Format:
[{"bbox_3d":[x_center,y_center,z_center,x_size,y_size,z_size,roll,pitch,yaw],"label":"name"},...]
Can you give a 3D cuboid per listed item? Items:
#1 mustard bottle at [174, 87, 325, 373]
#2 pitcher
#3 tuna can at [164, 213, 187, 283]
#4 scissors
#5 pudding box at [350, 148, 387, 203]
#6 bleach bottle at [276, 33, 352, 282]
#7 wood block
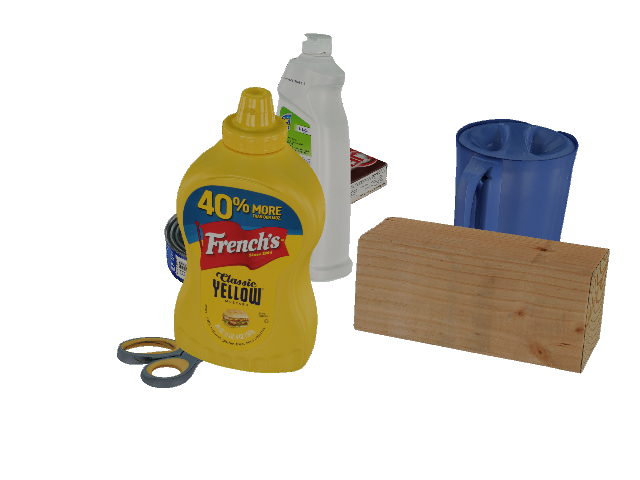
[{"bbox_3d":[-0.046,-0.007,0.696,0.096,0.192,0.058,11,29,11],"label":"mustard bottle"},{"bbox_3d":[0.207,-0.006,1.215,0.149,0.243,0.145,-2,26,-7],"label":"pitcher"},{"bbox_3d":[-0.088,0.005,0.899,0.086,0.034,0.086,2,35,-1],"label":"tuna can"},{"bbox_3d":[-0.121,0.130,1.175,0.201,0.016,0.096,2,26,-19],"label":"scissors"},{"bbox_3d":[0.018,-0.081,1.388,0.090,0.039,0.113,25,42,37],"label":"pudding box"},{"bbox_3d":[-0.007,-0.090,1.129,0.103,0.251,0.067,20,23,39],"label":"bleach bottle"},{"bbox_3d":[0.142,0.043,0.955,0.206,0.090,0.090,9,18,22],"label":"wood block"}]
